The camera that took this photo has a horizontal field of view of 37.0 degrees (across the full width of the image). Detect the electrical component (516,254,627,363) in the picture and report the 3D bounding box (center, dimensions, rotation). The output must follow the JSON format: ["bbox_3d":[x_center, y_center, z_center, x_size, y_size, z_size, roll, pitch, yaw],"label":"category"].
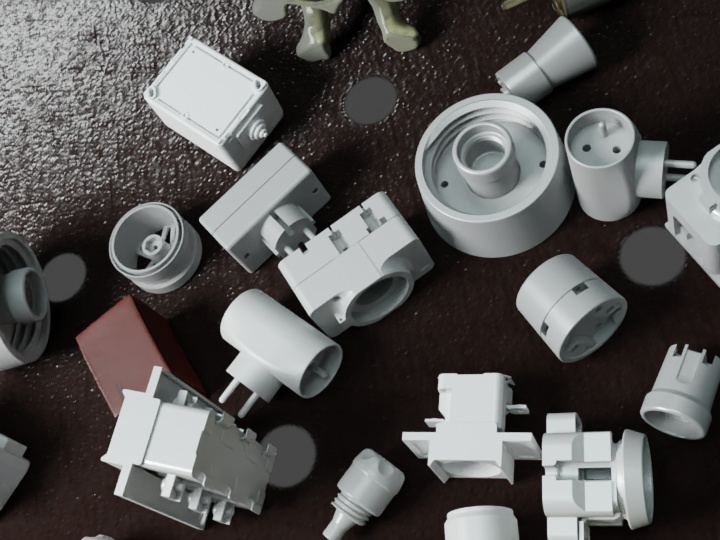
[{"bbox_3d":[0.133,0.023,0.684,0.055,0.055,0.047,-40,57,-1],"label":"electrical component"}]

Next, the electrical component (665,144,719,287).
[{"bbox_3d":[0.295,-0.056,0.659,0.186,0.060,0.105,-35,61,2],"label":"electrical component"}]

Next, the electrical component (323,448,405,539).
[{"bbox_3d":[-0.001,0.146,0.686,0.035,0.035,0.061,34,83,28],"label":"electrical component"}]

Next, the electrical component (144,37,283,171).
[{"bbox_3d":[-0.106,-0.123,0.831,0.096,0.061,0.061,33,81,20],"label":"electrical component"}]

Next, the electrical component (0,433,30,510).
[{"bbox_3d":[-0.287,0.136,0.774,0.096,0.061,0.061,27,78,27],"label":"electrical component"}]

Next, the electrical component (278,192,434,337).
[{"bbox_3d":[0.000,0.000,0.742,0.089,0.050,0.055,-35,60,2],"label":"electrical component"}]

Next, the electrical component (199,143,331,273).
[{"bbox_3d":[-0.057,-0.034,0.778,0.083,0.047,0.076,-44,61,-3],"label":"electrical component"}]

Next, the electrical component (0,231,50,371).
[{"bbox_3d":[-0.267,0.023,0.795,0.060,0.108,0.108,-10,64,8],"label":"electrical component"}]

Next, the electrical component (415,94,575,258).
[{"bbox_3d":[0.090,-0.069,0.736,0.108,0.060,0.108,-7,65,16],"label":"electrical component"}]

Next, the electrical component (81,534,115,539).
[{"bbox_3d":[-0.161,0.204,0.711,0.062,0.043,0.043,21,75,25],"label":"electrical component"}]

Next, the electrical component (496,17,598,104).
[{"bbox_3d":[0.130,-0.143,0.767,0.065,0.044,0.044,-36,61,6],"label":"electrical component"}]

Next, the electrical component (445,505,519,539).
[{"bbox_3d":[0.074,0.173,0.643,0.045,0.045,0.055,-10,64,15],"label":"electrical component"}]

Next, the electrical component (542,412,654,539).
[{"bbox_3d":[0.141,0.124,0.635,0.057,0.058,0.078,-5,66,20],"label":"electrical component"}]

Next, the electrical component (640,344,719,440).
[{"bbox_3d":[0.196,0.073,0.649,0.040,0.040,0.046,17,67,25],"label":"electrical component"}]

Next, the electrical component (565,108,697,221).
[{"bbox_3d":[0.177,-0.066,0.695,0.079,0.077,0.044,6,69,20],"label":"electrical component"}]

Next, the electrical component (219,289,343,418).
[{"bbox_3d":[-0.065,0.064,0.740,0.077,0.043,0.079,33,81,28],"label":"electrical component"}]

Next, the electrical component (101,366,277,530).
[{"bbox_3d":[-0.103,0.119,0.684,0.063,0.121,0.078,8,70,19],"label":"electrical component"}]

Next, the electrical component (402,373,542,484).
[{"bbox_3d":[0.072,0.099,0.679,0.081,0.042,0.063,-3,63,17],"label":"electrical component"}]
